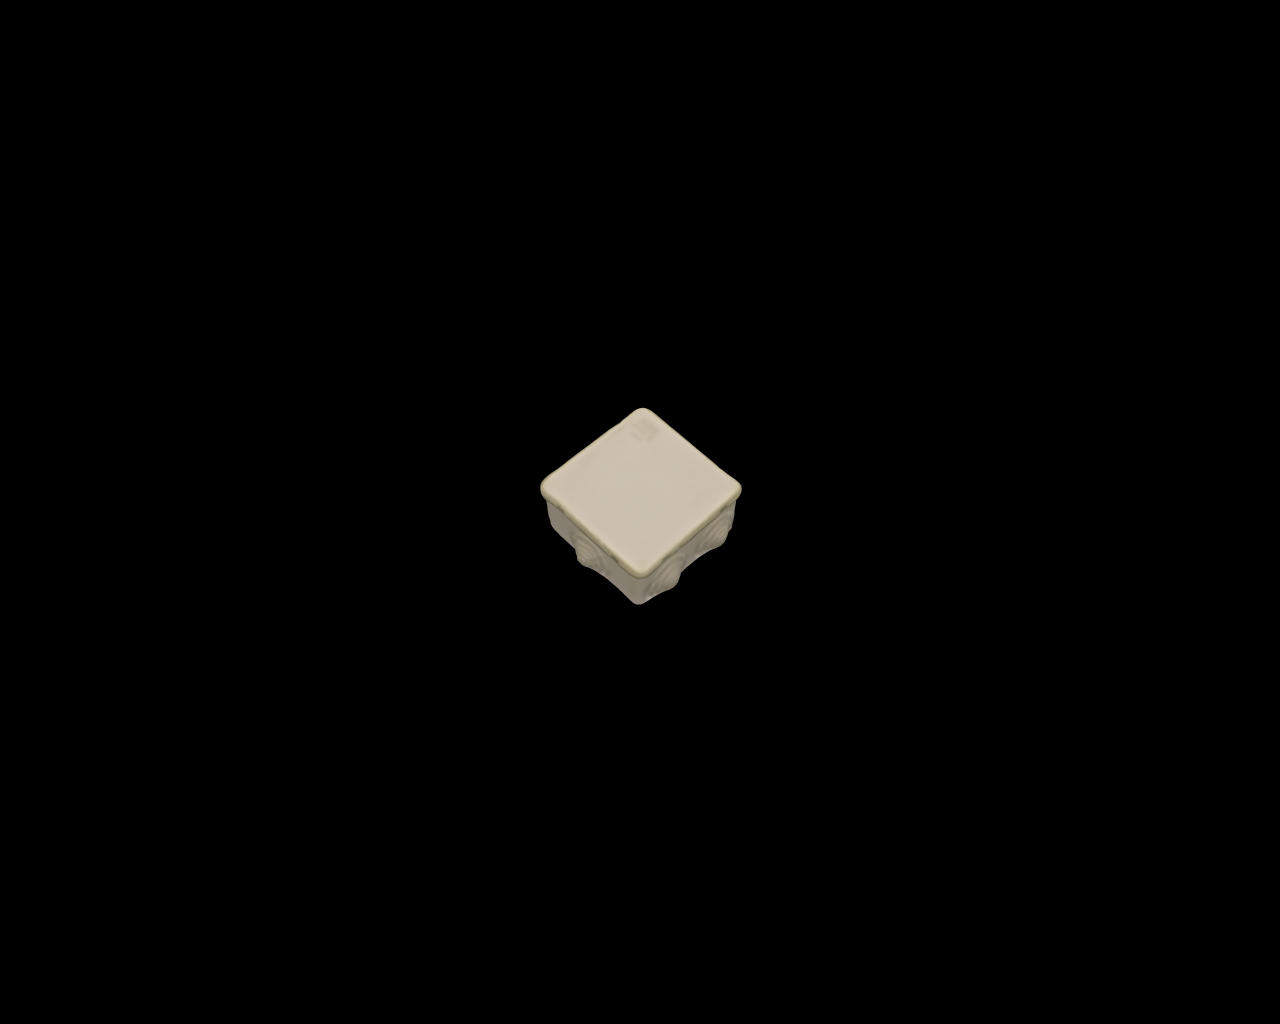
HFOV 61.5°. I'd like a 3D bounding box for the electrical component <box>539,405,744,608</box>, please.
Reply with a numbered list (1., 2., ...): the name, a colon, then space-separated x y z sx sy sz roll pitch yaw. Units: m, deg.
1. electrical component: 0.001 -0.003 0.650 0.100 0.100 0.048 -39 -24 -22
